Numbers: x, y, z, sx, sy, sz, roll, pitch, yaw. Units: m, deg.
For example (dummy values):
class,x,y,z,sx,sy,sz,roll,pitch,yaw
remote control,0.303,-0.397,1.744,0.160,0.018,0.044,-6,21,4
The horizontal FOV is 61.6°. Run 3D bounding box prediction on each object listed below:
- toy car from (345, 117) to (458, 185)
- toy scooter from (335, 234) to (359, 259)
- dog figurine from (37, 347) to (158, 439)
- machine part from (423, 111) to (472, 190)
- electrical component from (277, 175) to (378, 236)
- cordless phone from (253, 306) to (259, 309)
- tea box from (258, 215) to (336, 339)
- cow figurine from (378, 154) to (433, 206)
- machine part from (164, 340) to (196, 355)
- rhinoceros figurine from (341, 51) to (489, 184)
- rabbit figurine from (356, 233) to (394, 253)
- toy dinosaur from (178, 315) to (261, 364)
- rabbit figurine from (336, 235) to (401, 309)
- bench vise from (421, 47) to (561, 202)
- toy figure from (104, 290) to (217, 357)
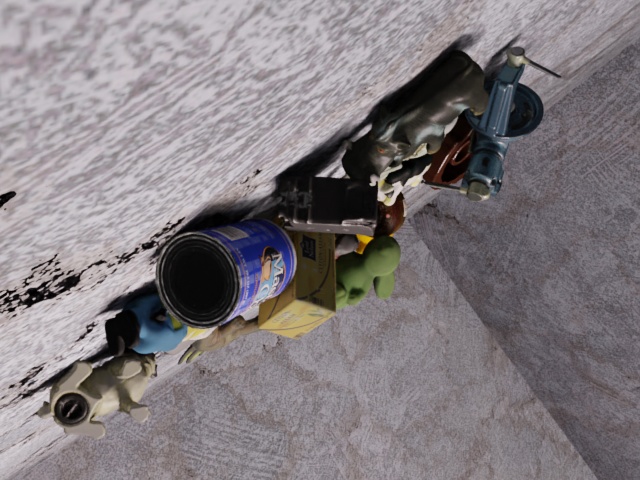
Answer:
class,x,y,z,sx,sy,sz,roll,pitch,yaw
toy car,0.118,-0.133,0.754,0.202,0.056,0.073,-32,173,-28
toy scooter,-0.002,-0.003,0.910,0.135,0.075,0.184,-28,-162,13
dog figurine,-0.360,0.237,0.896,0.172,0.121,0.191,1,-179,-17
machine part,0.260,-0.175,1.013,0.179,0.056,0.179,-36,155,-19
electrical component,0.013,-0.038,0.652,0.115,0.058,0.134,5,175,6
cordless phone,-0.127,0.079,0.959,0.146,0.089,0.184,-39,169,30
tea box,-0.031,0.036,0.738,0.068,0.170,0.098,22,137,-29
cow figurine,0.126,-0.112,0.912,0.167,0.068,0.098,-35,169,-34
machine part,-0.182,0.103,0.841,0.243,0.079,0.079,-37,174,5
rhinoceros figurine,0.109,-0.133,0.625,0.190,0.073,0.112,-38,175,23
rabbit figurine,0.103,-0.037,1.187,0.162,0.122,0.173,-31,158,29
toy dinosaur,-0.235,0.199,1.227,0.199,0.105,0.471,-28,165,4
rabbit figurine,0.081,0.060,0.986,0.170,0.121,0.159,-31,144,19
bench vise,0.271,-0.181,0.828,0.223,0.129,0.240,-53,158,-21
toy figure,-0.198,0.098,0.710,0.082,0.089,0.180,1,-178,28
